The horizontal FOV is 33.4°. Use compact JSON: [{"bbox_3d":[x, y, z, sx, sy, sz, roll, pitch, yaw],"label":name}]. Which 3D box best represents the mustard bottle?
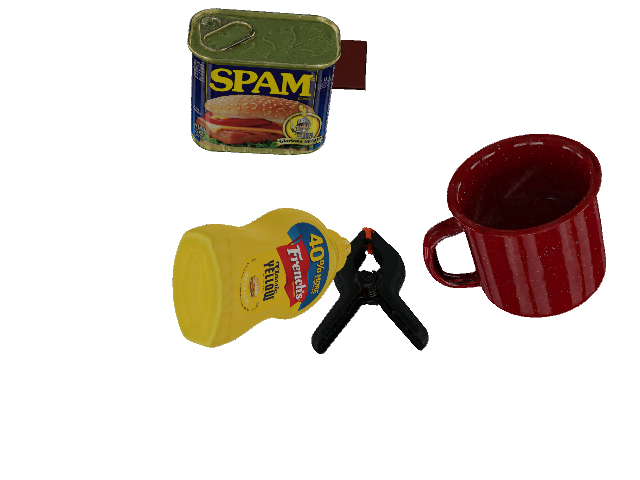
[{"bbox_3d":[-0.039,0.023,0.914,0.058,0.096,0.191,12,18,38],"label":"mustard bottle"}]

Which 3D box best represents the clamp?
[{"bbox_3d":[0.062,0.056,1.149,0.120,0.171,0.039,8,-40,7],"label":"clamp"}]

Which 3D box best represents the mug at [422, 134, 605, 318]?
[{"bbox_3d":[0.121,-0.002,0.666,0.117,0.081,0.093,-20,39,2],"label":"mug"}]

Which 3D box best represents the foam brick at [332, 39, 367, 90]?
[{"bbox_3d":[0.006,-0.185,1.119,0.078,0.051,0.053,1,11,-10],"label":"foam brick"}]

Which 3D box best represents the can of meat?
[{"bbox_3d":[-0.041,-0.107,0.738,0.102,0.057,0.084,3,-44,-5],"label":"can of meat"}]
